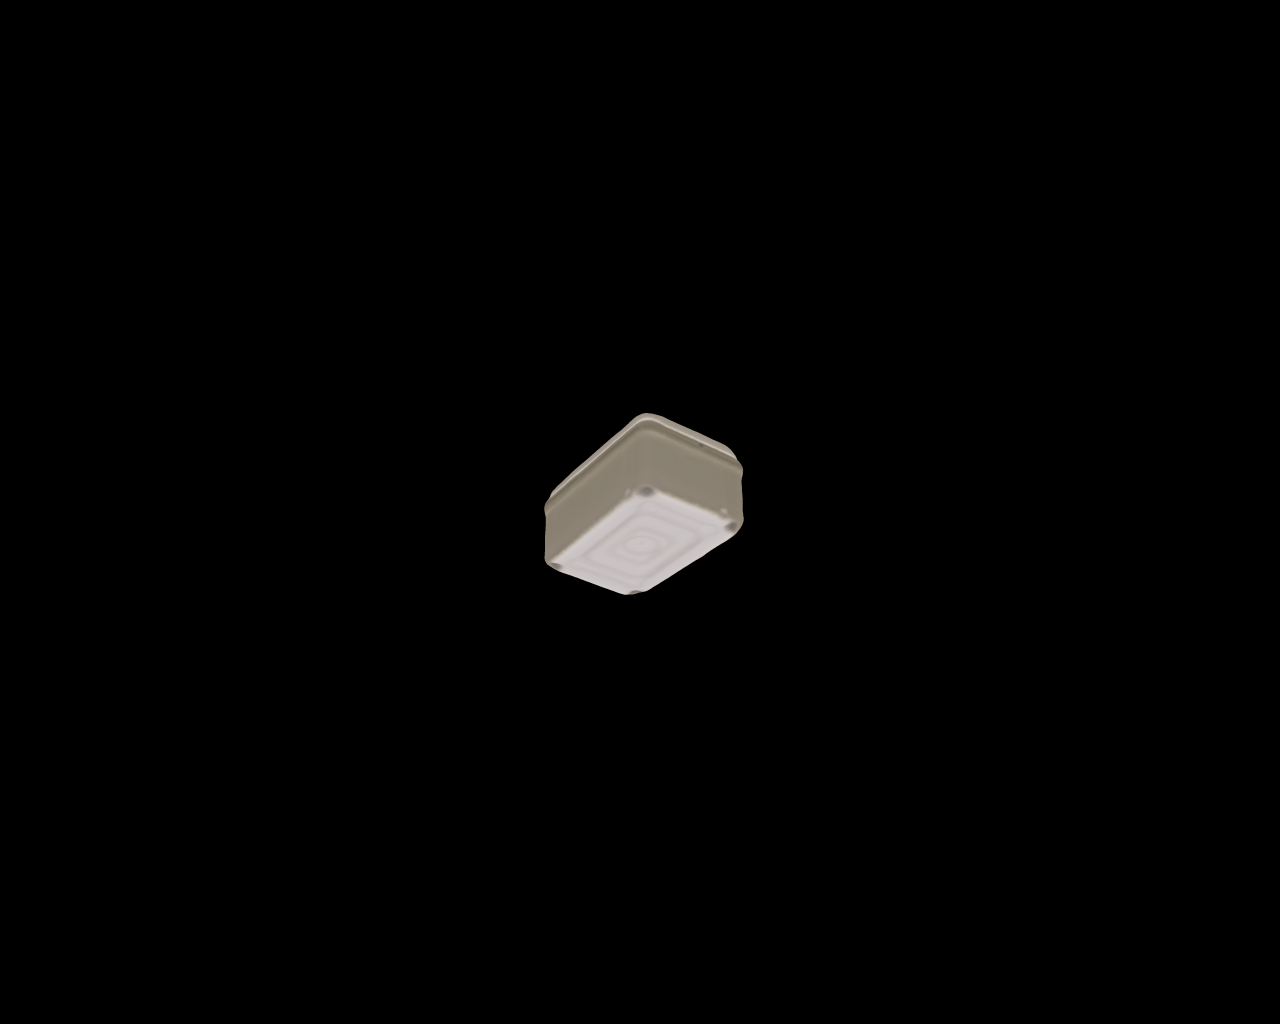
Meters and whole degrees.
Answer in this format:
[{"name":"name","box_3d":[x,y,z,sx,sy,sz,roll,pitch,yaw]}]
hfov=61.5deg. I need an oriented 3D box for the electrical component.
[{"name":"electrical component","box_3d":[0.001,-0.003,0.650,0.078,0.057,0.113,22,-39,-30]}]
